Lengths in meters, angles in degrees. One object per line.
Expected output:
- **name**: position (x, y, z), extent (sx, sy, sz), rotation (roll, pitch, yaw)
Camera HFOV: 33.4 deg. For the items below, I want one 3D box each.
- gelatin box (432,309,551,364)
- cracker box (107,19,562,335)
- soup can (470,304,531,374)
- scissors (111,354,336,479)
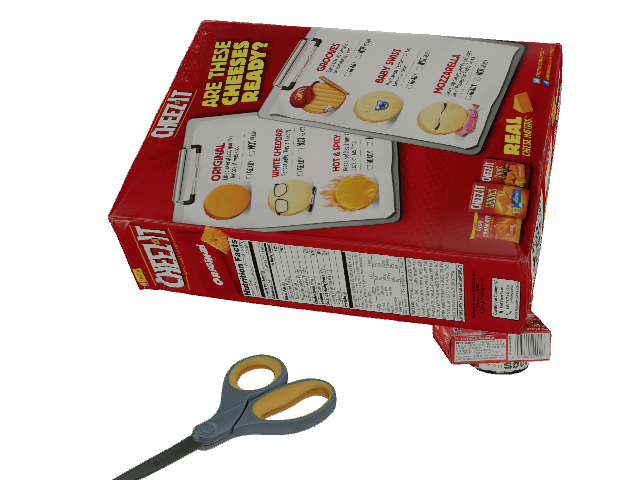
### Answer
- **gelatin box**: position (0.147, 0.080, 0.928), extent (0.089, 0.030, 0.073), rotation (-2, 14, -5)
- **cracker box**: position (0.016, -0.040, 0.585), extent (0.214, 0.164, 0.072), rotation (6, -40, 14)
- **soup can**: position (0.199, 0.090, 1.183), extent (0.068, 0.102, 0.068), rotation (0, 15, 0)
- **scissors**: position (-0.085, 0.130, 0.785), extent (0.201, 0.016, 0.096), rotation (-12, 33, -26)
